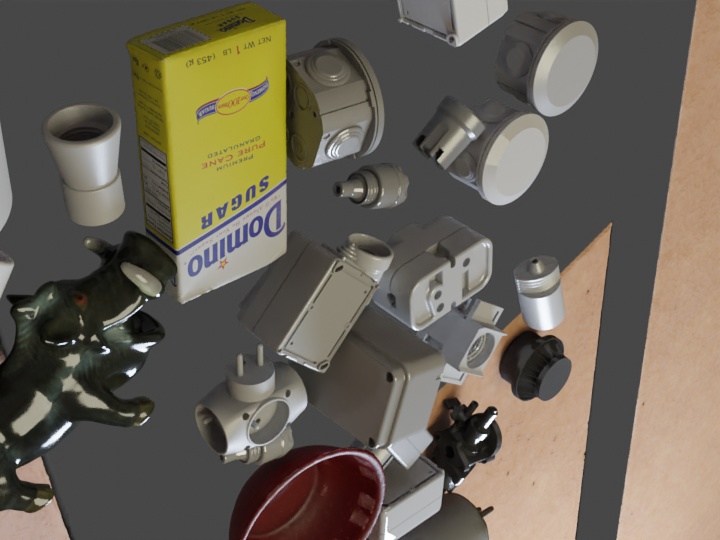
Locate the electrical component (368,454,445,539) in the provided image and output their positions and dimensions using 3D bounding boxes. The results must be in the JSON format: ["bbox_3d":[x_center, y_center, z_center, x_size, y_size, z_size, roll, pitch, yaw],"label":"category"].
[{"bbox_3d":[0.025,0.215,1.014,0.096,0.062,0.061,-26,133,-34],"label":"electrical component"}]

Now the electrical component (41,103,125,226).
[{"bbox_3d":[-0.158,-0.058,0.627,0.044,0.044,0.065,-30,141,-31],"label":"electrical component"}]

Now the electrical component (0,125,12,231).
[{"bbox_3d":[-0.222,-0.039,0.518,0.108,0.108,0.060,-33,143,-28],"label":"electrical component"}]

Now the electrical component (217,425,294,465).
[{"bbox_3d":[-0.085,0.139,0.858,0.061,0.035,0.035,-16,127,-38],"label":"electrical component"}]

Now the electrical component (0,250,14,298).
[{"bbox_3d":[-0.224,0.006,0.591,0.055,0.055,0.047,24,94,-53],"label":"electrical component"}]

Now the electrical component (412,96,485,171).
[{"bbox_3d":[0.069,-0.106,0.844,0.046,0.040,0.040,-50,143,0],"label":"electrical component"}]

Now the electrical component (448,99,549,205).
[{"bbox_3d":[0.114,-0.099,0.890,0.080,0.051,0.080,-28,135,-32],"label":"electrical component"}]

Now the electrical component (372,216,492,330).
[{"bbox_3d":[0.056,-0.001,0.891,0.095,0.059,0.053,-32,137,-29],"label":"electrical component"}]

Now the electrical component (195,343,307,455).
[{"bbox_3d":[-0.083,0.091,0.817,0.077,0.044,0.079,-26,134,-34],"label":"electrical component"}]

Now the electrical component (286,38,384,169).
[{"bbox_3d":[-0.024,-0.108,0.706,0.051,0.080,0.080,-22,132,-29],"label":"electrical component"}]

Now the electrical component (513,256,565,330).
[{"bbox_3d":[0.175,0.017,1.049,0.043,0.043,0.081,-41,141,-19],"label":"electrical component"}]

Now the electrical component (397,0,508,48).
[{"bbox_3d":[0.061,-0.214,0.737,0.061,0.062,0.096,-38,139,-23],"label":"electrical component"}]

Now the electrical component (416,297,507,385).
[{"bbox_3d":[0.089,0.059,0.968,0.042,0.064,0.081,20,101,-51],"label":"electrical component"}]

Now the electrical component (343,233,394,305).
[{"bbox_3d":[0.000,0.000,0.847,0.040,0.040,0.046,-4,125,-46],"label":"electrical component"}]

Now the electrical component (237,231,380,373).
[{"bbox_3d":[-0.037,0.016,0.798,0.096,0.061,0.062,-57,143,1],"label":"electrical component"}]

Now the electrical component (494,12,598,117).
[{"bbox_3d":[0.153,-0.171,0.880,0.080,0.051,0.080,-28,135,-32],"label":"electrical component"}]

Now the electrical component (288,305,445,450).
[{"bbox_3d":[0.001,0.079,0.845,0.057,0.113,0.078,-13,126,-46],"label":"electrical component"}]

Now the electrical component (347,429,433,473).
[{"bbox_3d":[0.017,0.157,0.974,0.076,0.047,0.065,-49,142,-10],"label":"electrical component"}]

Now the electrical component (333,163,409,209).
[{"bbox_3d":[0.006,-0.062,0.811,0.061,0.035,0.035,-9,123,-42],"label":"electrical component"}]
